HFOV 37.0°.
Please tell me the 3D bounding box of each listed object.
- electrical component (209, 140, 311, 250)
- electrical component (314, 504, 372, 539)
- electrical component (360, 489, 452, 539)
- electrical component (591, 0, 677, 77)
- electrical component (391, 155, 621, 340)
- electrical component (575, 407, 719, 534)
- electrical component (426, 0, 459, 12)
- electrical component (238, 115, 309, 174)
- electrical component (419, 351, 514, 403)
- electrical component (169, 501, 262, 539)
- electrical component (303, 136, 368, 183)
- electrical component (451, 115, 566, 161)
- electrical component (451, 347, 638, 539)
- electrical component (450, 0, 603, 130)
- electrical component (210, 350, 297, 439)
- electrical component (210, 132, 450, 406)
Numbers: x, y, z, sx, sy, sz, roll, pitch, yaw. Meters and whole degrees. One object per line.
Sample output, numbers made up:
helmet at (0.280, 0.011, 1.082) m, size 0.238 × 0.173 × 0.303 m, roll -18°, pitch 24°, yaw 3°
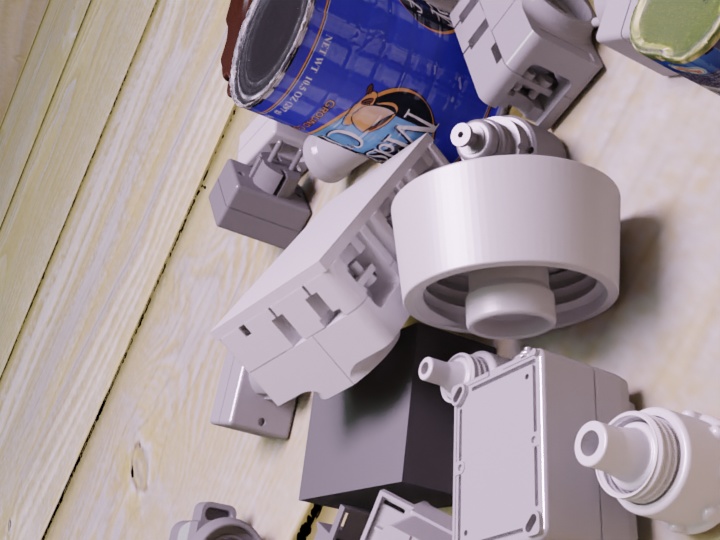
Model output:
electrical component at (-0.070, -0.066, 0.837) m, size 0.076 × 0.066 × 0.047 m, roll -59°, pitch 30°, yaw 23°
electrical component at (-0.001, 0.173, 0.584) m, size 0.064 × 0.042 × 0.081 m, roll 26°, pitch 97°, yaw 59°
electrical component at (0.017, 0.178, 0.509) m, size 0.079 × 0.063 × 0.121 m, roll 24°, pitch 95°, yaw 22°
electrical component at (0.139, -0.131, 0.514) m, size 0.077 × 0.047 × 0.065 m, roll 12°, pitch 84°, yaw 63°
electrical component at (0.069, -0.002, 0.500) m, size 0.108 × 0.108 × 0.060 m, roll -30°, pitch 53°, yaw 52°
electrical component at (0.112, 0.074, 0.416) m, size 0.048 × 0.062 × 0.048 m, roll -40°, pitch 40°, yaw 45°
electrical component at (0.047, -0.210, 0.700) m, size 0.051 × 0.080 × 0.080 m, roll -40°, pitch 40°, yaw 38°
electrical component at (-0.063, -0.118, 0.877) m, size 0.066 × 0.047 × 0.076 m, roll -38°, pitch 42°, yaw 47°
electrical component at (0.057, 0.056, 0.529) m, size 0.035 × 0.061 × 0.035 m, roll -40°, pitch 40°, yaw 45°
electrical component at (-0.097, 0.197, 0.729) m, size 0.057 × 0.058 × 0.078 m, roll -23°, pitch 53°, yaw 59°
electrical component at (-0.012, -0.089, 0.776) m, size 0.046 × 0.040 × 0.040 m, roll -26°, pitch 51°, yaw 46°
electrical component at (0.075, -0.061, 0.559) m, size 0.040 × 0.078 × 0.040 m, roll -9°, pitch 76°, yaw 39°
electrical component at (0.081, 0.080, 0.469) m, size 0.062 × 0.061 × 0.096 m, roll -35°, pitch 44°, yaw 49°
electrical component at (0.093, -0.131, 0.595) m, size 0.055 × 0.050 × 0.089 m, roll -51°, pitch 33°, yaw 34°
electrical component at (-0.061, 0.073, 0.752) m, size 0.076 × 0.047 × 0.083 m, roll -11°, pitch 63°, yaw 59°
electrical component at (0.000, 0.000, 0.590) m, size 0.089 × 0.061 × 0.150 m, roll -32°, pitch 13°, yaw 38°
